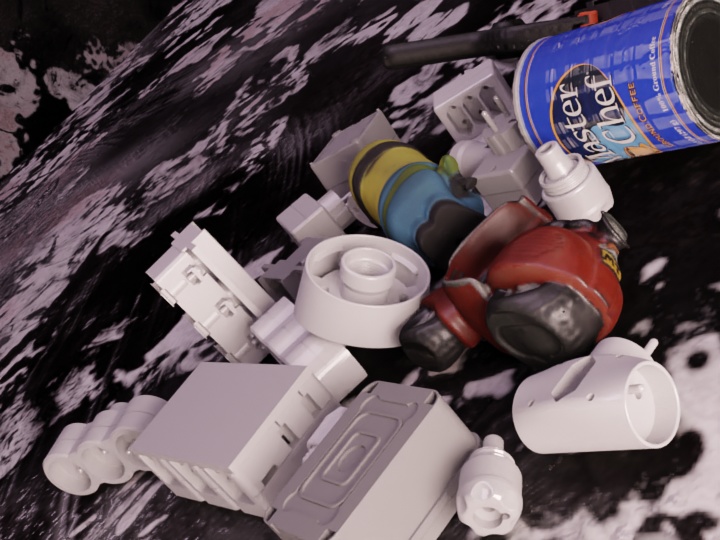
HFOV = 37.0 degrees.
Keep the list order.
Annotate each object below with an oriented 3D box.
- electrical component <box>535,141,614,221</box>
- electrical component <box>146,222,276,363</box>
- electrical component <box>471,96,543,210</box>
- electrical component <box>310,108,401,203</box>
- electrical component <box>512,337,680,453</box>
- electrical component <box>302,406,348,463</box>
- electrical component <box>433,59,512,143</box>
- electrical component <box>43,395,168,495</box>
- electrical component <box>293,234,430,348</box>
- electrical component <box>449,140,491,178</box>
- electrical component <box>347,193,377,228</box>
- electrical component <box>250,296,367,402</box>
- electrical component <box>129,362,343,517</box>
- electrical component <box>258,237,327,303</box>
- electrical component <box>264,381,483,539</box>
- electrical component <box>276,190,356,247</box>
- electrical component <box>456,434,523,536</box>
[{"bbox_3d":[0.146,-0.062,0.755,0.043,0.062,0.043,-32,24,16],"label":"electrical component"},{"bbox_3d":[-0.119,0.026,0.916,0.063,0.121,0.079,-46,23,-8],"label":"electrical component"},{"bbox_3d":[0.122,-0.102,0.848,0.047,0.075,0.083,-6,40,53],"label":"electrical component"},{"bbox_3d":[0.003,-0.112,1.072,0.062,0.061,0.096,-25,19,30],"label":"electrical component"},{"bbox_3d":[0.133,0.062,0.572,0.077,0.043,0.079,-16,23,51],"label":"electrical component"},{"bbox_3d":[-0.017,0.122,0.686,0.043,0.043,0.062,-2,43,55],"label":"electrical component"},{"bbox_3d":[0.109,-0.167,1.027,0.066,0.047,0.076,-30,27,19],"label":"electrical component"},{"bbox_3d":[-0.206,0.140,0.925,0.138,0.052,0.073,-24,27,31],"label":"electrical component"},{"bbox_3d":[0.003,0.020,0.778,0.099,0.064,0.099,6,34,-4],"label":"electrical component"},{"bbox_3d":[0.103,-0.089,0.902,0.046,0.040,0.040,6,49,53],"label":"electrical component"},{"bbox_3d":[0.020,-0.072,0.986,0.045,0.045,0.055,-5,41,53],"label":"electrical component"},{"bbox_3d":[-0.029,0.050,0.825,0.074,0.052,0.138,-43,24,-8],"label":"electrical component"},{"bbox_3d":[-0.085,0.120,0.769,0.150,0.061,0.089,-5,40,53],"label":"electrical component"},{"bbox_3d":[-0.048,0.004,0.953,0.064,0.042,0.081,-45,24,-23],"label":"electrical component"},{"bbox_3d":[0.011,0.126,0.620,0.113,0.057,0.078,-49,25,-23],"label":"electrical component"},{"bbox_3d":[-0.030,-0.050,1.017,0.077,0.047,0.066,-41,23,-4],"label":"electrical component"},{"bbox_3d":[0.071,0.113,0.583,0.035,0.035,0.061,-28,22,24],"label":"electrical component"}]
